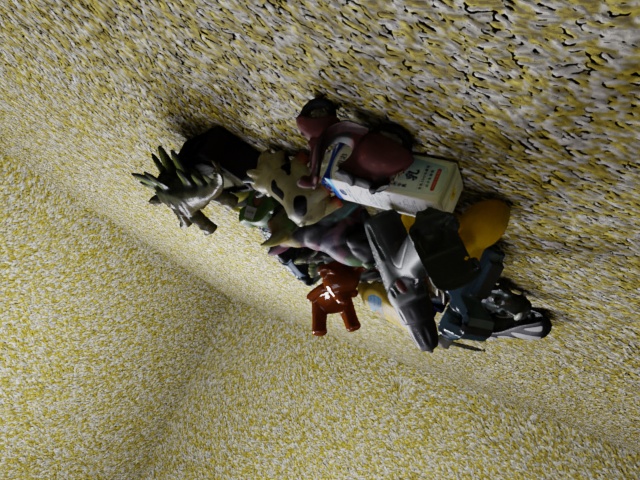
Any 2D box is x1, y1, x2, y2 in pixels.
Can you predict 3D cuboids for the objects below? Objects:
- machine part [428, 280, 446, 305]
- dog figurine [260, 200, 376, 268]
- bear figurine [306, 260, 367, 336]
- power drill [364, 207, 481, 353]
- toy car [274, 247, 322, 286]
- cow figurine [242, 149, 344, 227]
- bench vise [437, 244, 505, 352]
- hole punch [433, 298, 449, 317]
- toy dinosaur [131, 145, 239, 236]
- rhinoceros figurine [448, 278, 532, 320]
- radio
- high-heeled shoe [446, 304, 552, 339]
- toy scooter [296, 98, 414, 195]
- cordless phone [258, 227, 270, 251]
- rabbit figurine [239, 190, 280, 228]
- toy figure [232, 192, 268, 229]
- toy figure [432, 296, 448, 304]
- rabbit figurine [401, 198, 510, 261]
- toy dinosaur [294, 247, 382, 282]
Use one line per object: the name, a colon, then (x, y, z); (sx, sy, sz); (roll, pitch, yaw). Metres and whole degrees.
machine part: (0.176, 0.029, 1.007); (0.079, 0.079, 0.243); (37, -163, -36)
dog figurine: (-0.002, -0.003, 1.049); (0.108, 0.219, 0.191); (60, -174, -74)
bear figurine: (0.043, 0.123, 1.167); (0.120, 0.132, 0.195); (-5, 160, -15)
power drill: (0.150, 0.050, 0.780); (0.207, 0.086, 0.232); (116, 131, -76)
toy car: (-0.052, 0.035, 1.374); (0.161, 0.109, 0.103); (51, 170, -22)
cow figurine: (-0.059, -0.100, 0.995); (0.195, 0.127, 0.085); (53, -179, 35)
bench vise: (0.260, 0.086, 1.050); (0.129, 0.223, 0.241); (2, -156, -22)
hole punch: (0.246, 0.110, 1.240); (0.142, 0.116, 0.092); (26, 165, 7)
toy dinosaur: (-0.280, -0.103, 1.126); (0.198, 0.105, 0.472); (40, 156, -31)
rhinoceros figurine: (0.365, 0.113, 1.169); (0.190, 0.073, 0.112); (26, 154, 3)
radio: (-0.222, -0.163, 1.153); (0.131, 0.073, 0.230); (34, 162, -28)
high-heeled shoe: (0.421, 0.183, 1.289); (0.249, 0.086, 0.145); (14, 159, 22)
toy scooter: (0.038, -0.118, 0.779); (0.184, 0.135, 0.075); (23, 163, 4)
cordless phone: (-0.096, -0.014, 1.441); (0.147, 0.089, 0.184); (18, 159, 26)
rabbit figurine: (-0.066, -0.075, 1.185); (0.159, 0.121, 0.170); (6, 176, 45)
toy figure: (-0.139, -0.084, 1.277); (0.180, 0.082, 0.089); (39, 143, -20)
toy figure: (0.203, 0.091, 1.167); (0.155, 0.064, 0.057); (23, 125, 23)
rabbit figurine: (0.215, -0.016, 0.861); (0.173, 0.162, 0.121); (-12, 131, 38)
toy dinosaur: (0.094, 0.047, 1.287); (0.404, 0.131, 0.192); (23, 153, -40)
